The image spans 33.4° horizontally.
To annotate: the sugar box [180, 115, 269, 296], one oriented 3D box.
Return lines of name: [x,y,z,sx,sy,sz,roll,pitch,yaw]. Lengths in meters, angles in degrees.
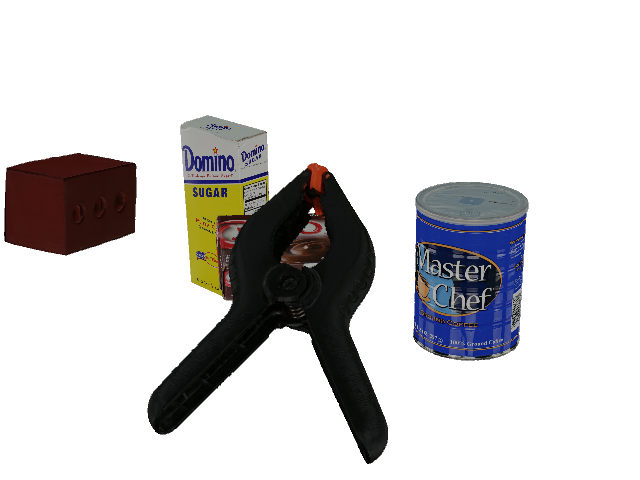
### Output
sugar box: [-0.095,-0.030,1.077,0.093,0.176,0.048,19,32,42]

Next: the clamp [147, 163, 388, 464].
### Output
clamp: [-0.006,0.038,0.558,0.120,0.171,0.039,16,-28,10]

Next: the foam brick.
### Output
foam brick: [-0.169,-0.027,0.727,0.051,0.053,0.078,12,18,25]

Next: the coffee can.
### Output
coffee can: [0.139,0.027,1.000,0.103,0.140,0.103,-1,21,0]

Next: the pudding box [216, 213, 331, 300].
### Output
pudding box: [-0.029,0.012,0.890,0.113,0.039,0.090,0,29,-9]
